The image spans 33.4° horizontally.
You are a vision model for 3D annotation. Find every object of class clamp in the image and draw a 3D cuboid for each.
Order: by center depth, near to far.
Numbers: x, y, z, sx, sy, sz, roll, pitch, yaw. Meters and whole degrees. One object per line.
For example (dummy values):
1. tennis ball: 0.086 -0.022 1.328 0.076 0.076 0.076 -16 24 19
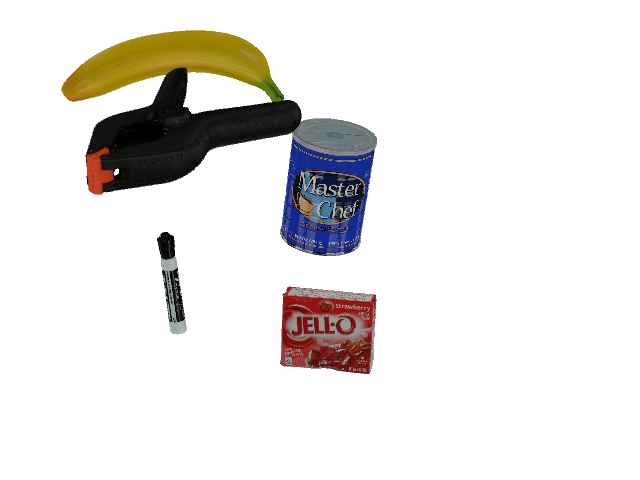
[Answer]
1. clamp: -0.110 -0.082 0.762 0.120 0.039 0.171 21 33 37

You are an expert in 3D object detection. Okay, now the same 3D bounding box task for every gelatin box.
1. gelatin box: 0.007 0.086 1.022 0.089 0.073 0.030 5 15 9

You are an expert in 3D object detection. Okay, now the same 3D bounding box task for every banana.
1. banana: -0.132 -0.158 0.963 0.197 0.069 0.037 -1 -33 -4

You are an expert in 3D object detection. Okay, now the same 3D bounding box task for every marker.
1. marker: -0.166 0.047 1.189 0.020 0.121 0.020 -4 23 2

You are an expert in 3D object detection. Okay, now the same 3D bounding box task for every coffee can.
1. coffee can: 0.009 -0.066 1.310 0.102 0.140 0.103 6 27 -3
